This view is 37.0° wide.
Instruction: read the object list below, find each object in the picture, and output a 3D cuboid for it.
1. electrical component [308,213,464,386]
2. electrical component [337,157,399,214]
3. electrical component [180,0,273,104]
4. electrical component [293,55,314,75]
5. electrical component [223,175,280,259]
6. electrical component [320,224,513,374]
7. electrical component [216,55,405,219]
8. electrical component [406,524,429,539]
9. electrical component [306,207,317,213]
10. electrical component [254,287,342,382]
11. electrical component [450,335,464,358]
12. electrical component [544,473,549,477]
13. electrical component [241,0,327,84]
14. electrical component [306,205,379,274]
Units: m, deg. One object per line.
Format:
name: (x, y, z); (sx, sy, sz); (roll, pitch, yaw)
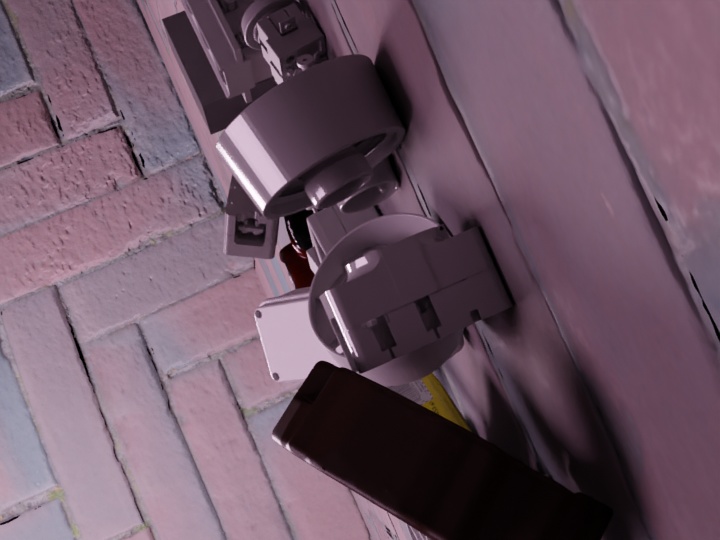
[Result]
electrical component: (0.017, 0.019, 0.662); (0.099, 0.099, 0.064); (61, 176, 36)
electrical component: (-0.009, -0.077, 0.741); (0.079, 0.043, 0.077); (94, 151, -74)
electrical component: (-0.112, -0.218, 0.934); (0.078, 0.063, 0.121); (85, 160, -66)
electrical component: (-0.032, -0.120, 0.772); (0.078, 0.040, 0.040); (75, 168, -48)
electrical component: (-0.102, -0.054, 1.035); (0.089, 0.050, 0.055); (-89, 6, -51)
electrical component: (0.028, 0.013, 0.587); (0.050, 0.089, 0.055); (142, 104, -82)
electrical component: (-0.024, -0.072, 0.641); (0.060, 0.108, 0.108); (59, 171, 8)
electrical component: (0.088, 0.240, 0.936); (0.186, 0.060, 0.105); (82, 163, -61)
electrical component: (-0.040, -0.087, 0.917); (0.040, 0.040, 0.078); (148, 99, -82)
electrical component: (-0.030, 0.054, 0.949); (0.113, 0.057, 0.078); (-10, 98, 36)
electrical component: (0.044, 0.031, 0.727); (0.035, 0.035, 0.061); (85, 163, -65)
electrical component: (0.098, 0.163, 0.650); (0.042, 0.064, 0.081); (76, 168, -48)
electrical component: (-0.054, -0.167, 0.777); (0.055, 0.048, 0.066); (55, 168, 22)
electrical component: (0.000, 0.000, 0.831); (0.061, 0.061, 0.096); (79, 165, -55)
